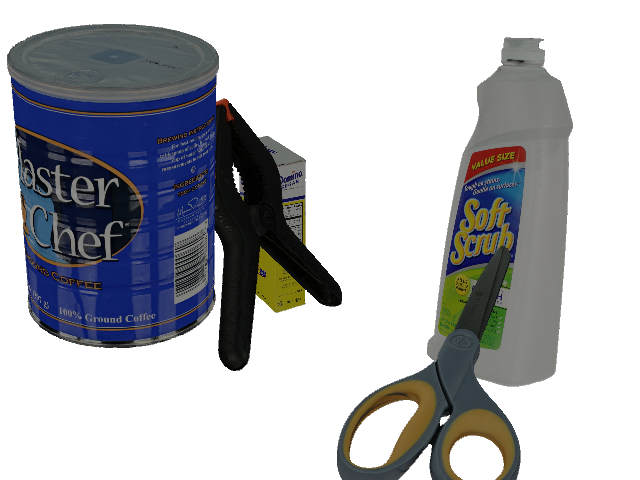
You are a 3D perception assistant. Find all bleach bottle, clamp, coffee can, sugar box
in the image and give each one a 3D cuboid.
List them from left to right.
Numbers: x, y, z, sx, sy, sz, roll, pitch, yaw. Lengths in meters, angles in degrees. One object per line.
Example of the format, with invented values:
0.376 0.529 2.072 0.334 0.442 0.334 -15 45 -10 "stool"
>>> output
-0.105 -0.030 0.555 0.103 0.140 0.103 3 27 -2 "coffee can"
-0.050 -0.013 0.882 0.036 0.210 0.164 -13 2 34 "clamp"
-0.054 -0.019 1.190 0.048 0.176 0.093 -15 28 -25 "sugar box"
0.137 -0.024 0.799 0.067 0.251 0.103 -8 15 -38 "bleach bottle"

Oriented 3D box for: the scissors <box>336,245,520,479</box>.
0.087 0.069 0.559 0.096 0.016 0.201 24 44 30 "scissors"
